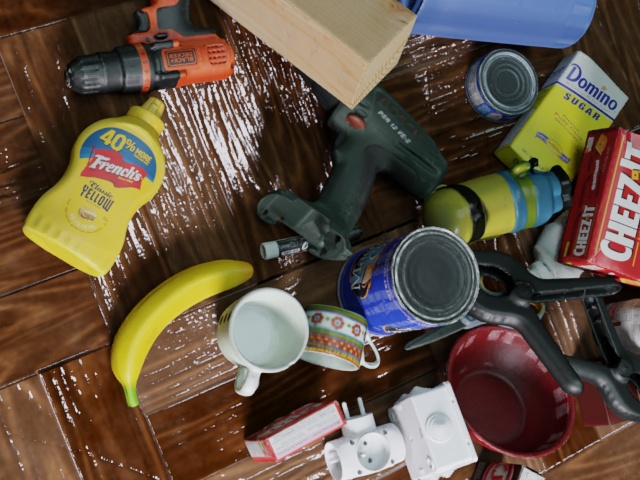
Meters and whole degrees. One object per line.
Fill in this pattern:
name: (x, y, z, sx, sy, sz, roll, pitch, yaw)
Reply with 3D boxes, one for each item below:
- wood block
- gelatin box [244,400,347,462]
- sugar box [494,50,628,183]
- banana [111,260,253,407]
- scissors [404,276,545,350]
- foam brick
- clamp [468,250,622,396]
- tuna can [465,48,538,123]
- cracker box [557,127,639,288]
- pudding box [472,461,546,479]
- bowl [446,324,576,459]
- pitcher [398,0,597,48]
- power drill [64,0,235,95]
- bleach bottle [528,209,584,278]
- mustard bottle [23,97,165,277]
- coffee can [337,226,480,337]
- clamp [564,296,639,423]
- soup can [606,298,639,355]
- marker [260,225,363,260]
wood block: (-0.012, -0.250, 1.145, 0.206, 0.090, 0.090, 39, 63, 9)
gelatin box: (-0.026, 0.198, 1.106, 0.089, 0.073, 0.030, -26, 90, -24)
sugar box: (0.299, -0.141, 1.312, 0.093, 0.048, 0.176, 42, 70, -11)
banana: (-0.152, 0.077, 1.099, 0.197, 0.037, 0.069, -48, 118, -21)
scissors: (0.165, 0.074, 1.209, 0.201, 0.016, 0.096, -5, 50, -26)
foam brick: (0.341, 0.179, 1.270, 0.051, 0.053, 0.078, -9, 85, -23)
clamp: (0.232, 0.062, 1.200, 0.210, 0.036, 0.164, 32, 55, 12)
tuna can: (0.221, -0.188, 1.295, 0.086, 0.034, 0.086, 4, 80, -21)
cracker box: (0.401, -0.023, 1.252, 0.213, 0.072, 0.164, 17, 83, -20)
pudding box: (0.191, 0.300, 1.168, 0.039, 0.090, 0.113, 28, 72, -16)
bowl: (0.203, 0.177, 1.197, 0.162, 0.055, 0.162, 11, 55, -16)
pitcher: (0.201, -0.302, 1.248, 0.242, 0.149, 0.145, 3, 79, -23)
power drill: (-0.192, -0.247, 1.127, 0.184, 0.057, 0.187, -11, 88, -27)
bleach bottle: (0.352, -0.013, 1.304, 0.250, 0.068, 0.102, -35, 96, -21)
mustard bottle: (-0.212, -0.065, 1.085, 0.096, 0.058, 0.191, 32, 70, -10)
coffee can: (0.092, 0.047, 1.143, 0.102, 0.140, 0.103, 4, 79, -22)
clamp: (0.339, 0.141, 1.226, 0.171, 0.039, 0.120, 38, 65, -9)
soup can: (0.384, 0.103, 1.273, 0.068, 0.102, 0.068, 4, 79, -22)
marker: (-0.008, 0.001, 1.177, 0.121, 0.020, 0.020, -12, 85, -24)
